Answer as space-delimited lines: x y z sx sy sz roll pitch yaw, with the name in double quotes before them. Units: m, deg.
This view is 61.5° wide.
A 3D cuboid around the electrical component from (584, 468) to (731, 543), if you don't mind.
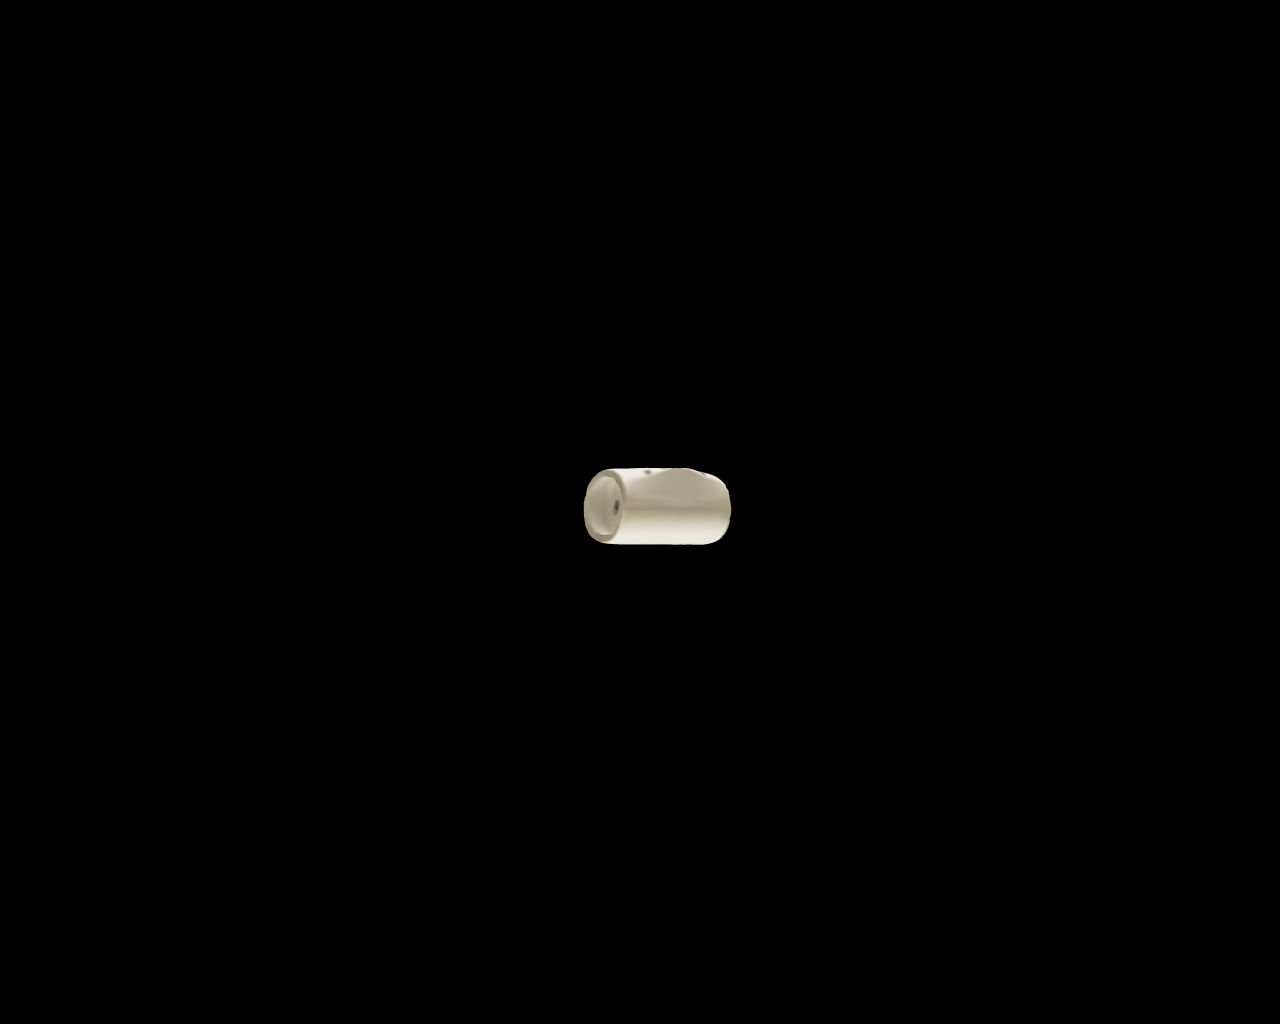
"electrical component" 0.001 -0.003 0.650 0.077 0.043 0.079 1 -2 -34
